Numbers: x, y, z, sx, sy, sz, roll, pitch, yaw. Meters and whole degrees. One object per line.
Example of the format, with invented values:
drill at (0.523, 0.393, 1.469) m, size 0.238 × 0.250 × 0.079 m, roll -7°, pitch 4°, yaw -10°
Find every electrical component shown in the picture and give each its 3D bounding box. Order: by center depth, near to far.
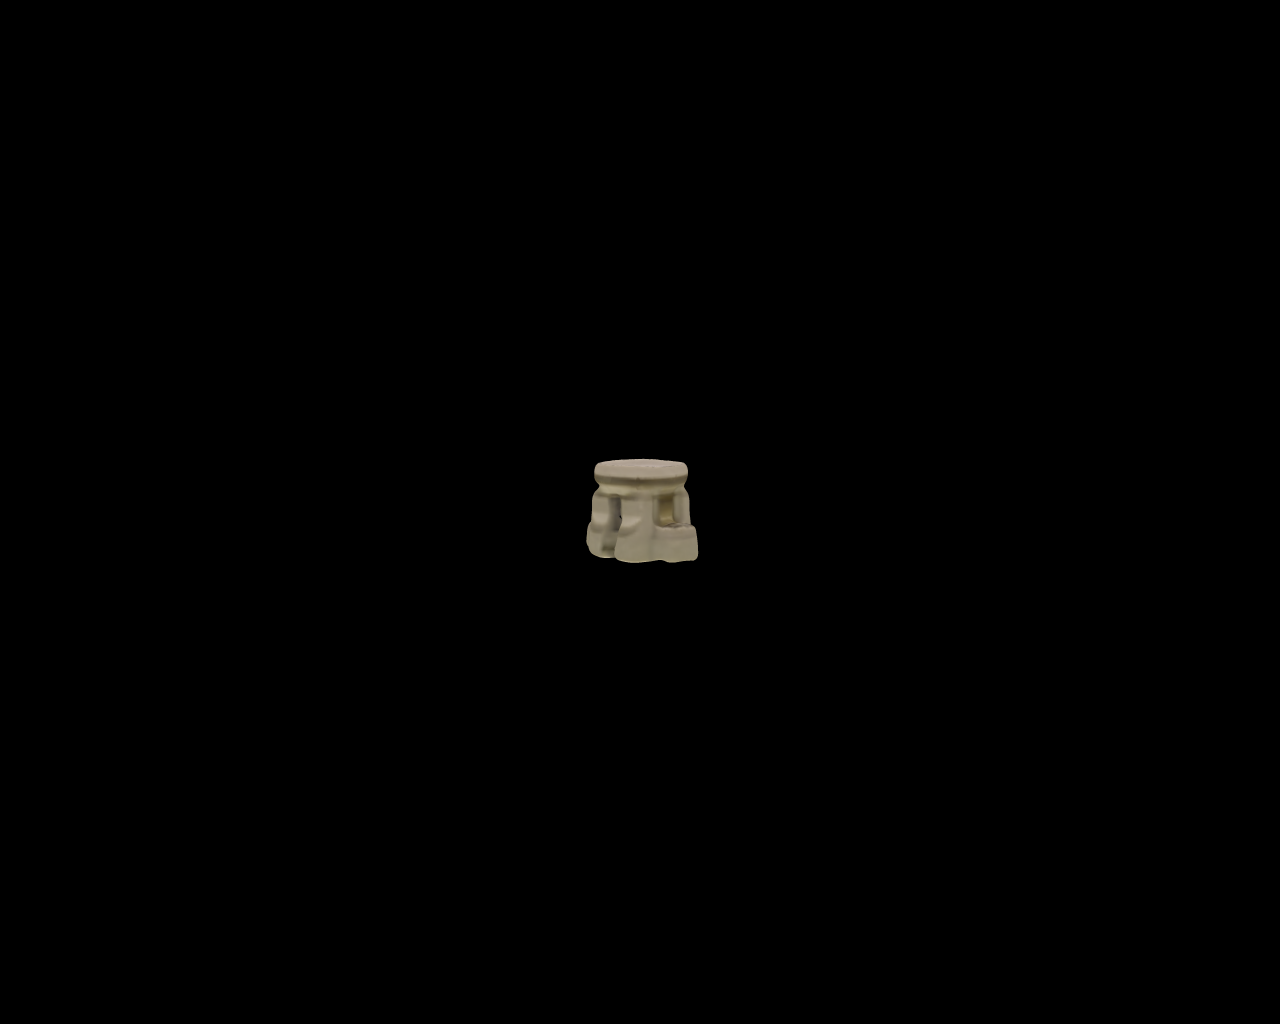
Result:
electrical component at (0.001, -0.003, 0.650) m, size 0.058 × 0.057 × 0.078 m, roll -6°, pitch 9°, yaw -43°
